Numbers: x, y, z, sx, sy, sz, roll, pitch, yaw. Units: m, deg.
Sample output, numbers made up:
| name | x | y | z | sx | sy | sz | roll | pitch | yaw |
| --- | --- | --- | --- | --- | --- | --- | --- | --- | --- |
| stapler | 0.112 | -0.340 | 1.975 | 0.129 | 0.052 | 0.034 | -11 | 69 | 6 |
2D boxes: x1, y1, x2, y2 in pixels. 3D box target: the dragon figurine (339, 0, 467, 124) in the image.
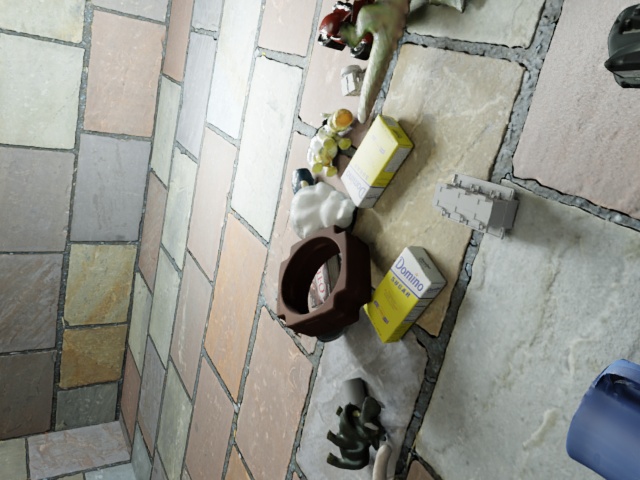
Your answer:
| name | x | y | z | sx | sy | sz | roll | pitch | yaw |
| --- | --- | --- | --- | --- | --- | --- | --- | --- | --- |
| dragon figurine | 0.161 | -0.429 | 0.936 | 0.122 | 0.411 | 0.242 | 1 | -2 | -41 |

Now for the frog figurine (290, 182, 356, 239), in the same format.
| name | x | y | z | sx | sy | sz | roll | pitch | yaw |
| --- | --- | --- | --- | --- | --- | --- | --- | --- | --- |
| frog figurine | 0.003 | -0.057 | 1.138 | 0.122 | 0.138 | 0.160 | 24 | -3 | -22 |

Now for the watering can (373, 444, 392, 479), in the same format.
| name | x | y | z | sx | sy | sz | roll | pitch | yaw |
| --- | --- | --- | --- | --- | --- | --- | --- | --- | --- |
| watering can | 0.099 | 0.568 | 0.965 | 0.104 | 0.341 | 0.229 | 1 | 36 | -34 |
